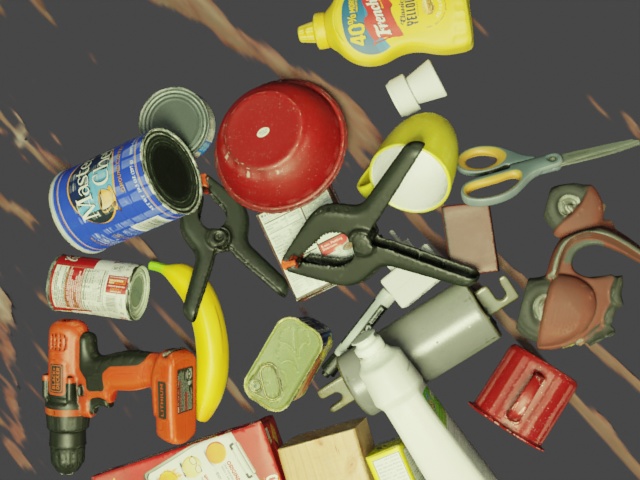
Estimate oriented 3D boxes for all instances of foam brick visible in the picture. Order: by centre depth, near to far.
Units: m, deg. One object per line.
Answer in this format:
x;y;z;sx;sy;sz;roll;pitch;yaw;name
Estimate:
0.164;-0.001;1.160;0.051;0.053;0.078;-8;89;12;foam brick

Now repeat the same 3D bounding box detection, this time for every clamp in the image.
0.050;-0.013;1.127;0.210;0.036;0.164;-10;109;24;clamp
-0.103;0.005;1.217;0.120;0.039;0.171;-5;76;-11;clamp

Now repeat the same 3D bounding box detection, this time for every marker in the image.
0.042;0.106;1.202;0.020;0.020;0.121;39;97;10;marker

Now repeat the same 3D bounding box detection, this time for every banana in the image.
-0.138;0.108;1.235;0.070;0.037;0.198;-20;83;29;banana

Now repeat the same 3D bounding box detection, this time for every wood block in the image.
0.032;0.310;1.164;0.090;0.090;0.206;-17;86;11;wood block

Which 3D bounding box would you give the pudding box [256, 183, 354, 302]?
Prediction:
-0.008;0.001;1.205;0.090;0.039;0.113;-26;82;11;pudding box

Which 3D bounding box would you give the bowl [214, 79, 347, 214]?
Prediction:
-0.054;-0.113;1.188;0.162;0.055;0.162;-5;74;18;bowl

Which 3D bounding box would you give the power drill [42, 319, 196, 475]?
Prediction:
-0.235;0.187;1.228;0.188;0.057;0.184;2;95;22;power drill

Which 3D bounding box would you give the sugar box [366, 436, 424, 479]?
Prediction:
0.107;0.301;1.147;0.048;0.093;0.176;-22;84;11;sugar box

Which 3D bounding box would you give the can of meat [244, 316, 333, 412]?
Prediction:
-0.032;0.134;1.184;0.057;0.084;0.102;31;95;11;can of meat

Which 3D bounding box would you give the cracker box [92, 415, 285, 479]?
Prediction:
-0.130;0.310;1.210;0.214;0.072;0.164;-20;86;10;cracker box

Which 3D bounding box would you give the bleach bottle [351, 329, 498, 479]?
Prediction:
0.111;0.198;1.107;0.068;0.102;0.251;-33;101;6;bleach bottle

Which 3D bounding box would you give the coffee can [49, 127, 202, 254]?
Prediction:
-0.218;-0.054;1.201;0.140;0.102;0.103;-21;85;28;coffee can

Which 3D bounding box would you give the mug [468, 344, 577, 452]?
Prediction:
0.215;0.162;1.117;0.093;0.117;0.081;32;90;15;mug

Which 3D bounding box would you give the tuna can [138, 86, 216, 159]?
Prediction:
-0.165;-0.134;1.243;0.086;0.033;0.086;0;89;12;tuna can

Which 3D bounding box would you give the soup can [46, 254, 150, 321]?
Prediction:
-0.257;0.055;1.243;0.102;0.068;0.068;7;90;12;soup can

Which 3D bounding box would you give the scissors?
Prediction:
0.235;-0.092;1.159;0.201;0.016;0.096;-24;45;-12;scissors

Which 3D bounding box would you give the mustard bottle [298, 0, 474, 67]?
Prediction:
0.070;-0.243;1.182;0.192;0.058;0.096;-7;88;12;mustard bottle
